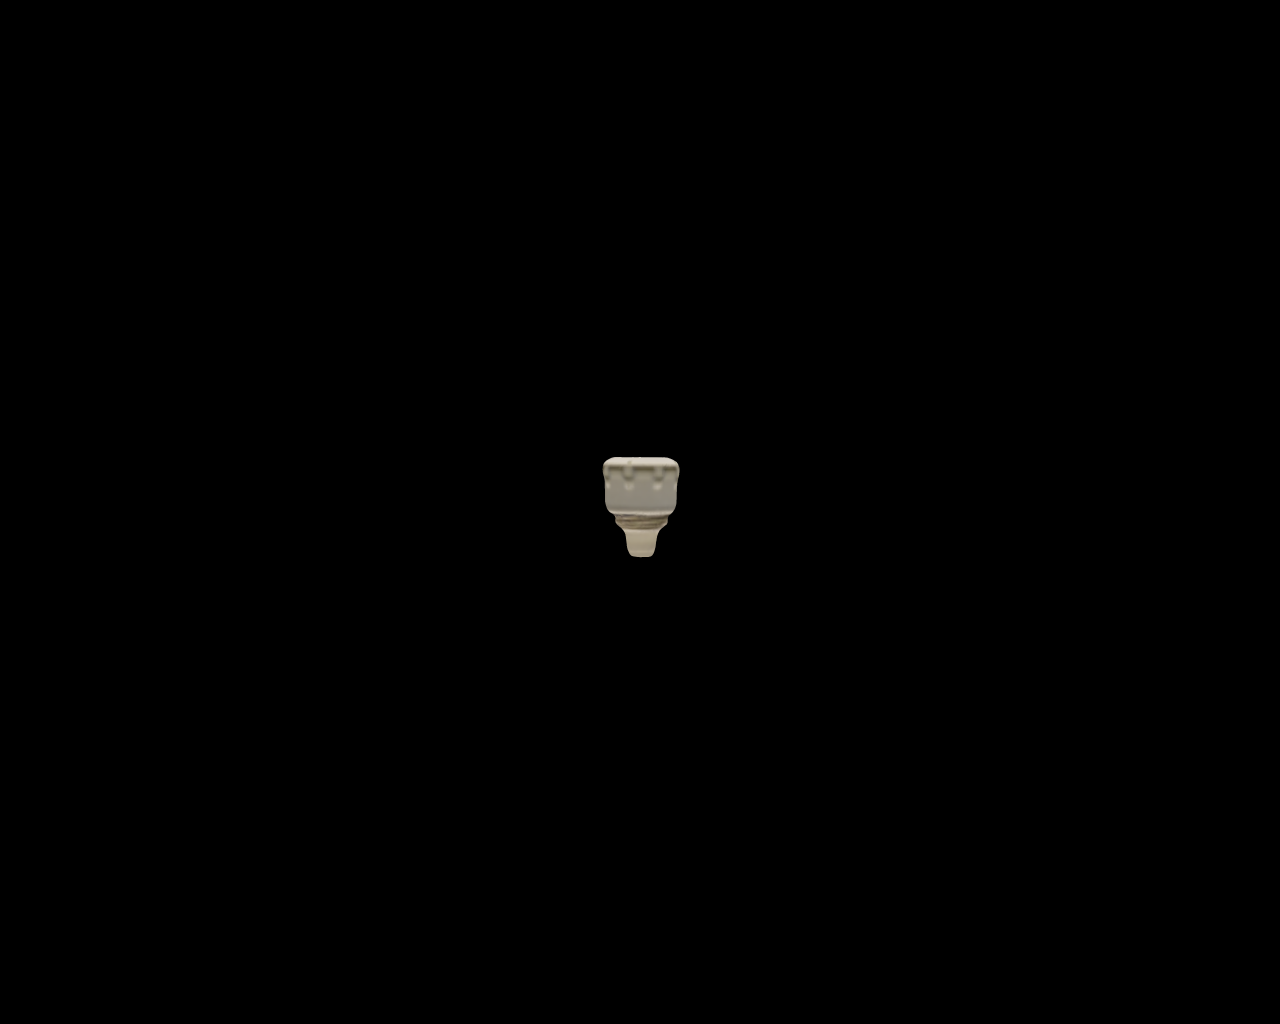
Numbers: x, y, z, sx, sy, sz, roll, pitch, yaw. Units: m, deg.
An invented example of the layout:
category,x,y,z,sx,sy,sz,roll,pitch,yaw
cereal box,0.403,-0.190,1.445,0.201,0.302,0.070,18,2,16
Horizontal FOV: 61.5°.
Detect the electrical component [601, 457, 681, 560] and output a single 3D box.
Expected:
category,x,y,z,sx,sy,sz,roll,pitch,yaw
electrical component,0.001,-0.003,0.650,0.048,0.062,0.048,0,3,0
